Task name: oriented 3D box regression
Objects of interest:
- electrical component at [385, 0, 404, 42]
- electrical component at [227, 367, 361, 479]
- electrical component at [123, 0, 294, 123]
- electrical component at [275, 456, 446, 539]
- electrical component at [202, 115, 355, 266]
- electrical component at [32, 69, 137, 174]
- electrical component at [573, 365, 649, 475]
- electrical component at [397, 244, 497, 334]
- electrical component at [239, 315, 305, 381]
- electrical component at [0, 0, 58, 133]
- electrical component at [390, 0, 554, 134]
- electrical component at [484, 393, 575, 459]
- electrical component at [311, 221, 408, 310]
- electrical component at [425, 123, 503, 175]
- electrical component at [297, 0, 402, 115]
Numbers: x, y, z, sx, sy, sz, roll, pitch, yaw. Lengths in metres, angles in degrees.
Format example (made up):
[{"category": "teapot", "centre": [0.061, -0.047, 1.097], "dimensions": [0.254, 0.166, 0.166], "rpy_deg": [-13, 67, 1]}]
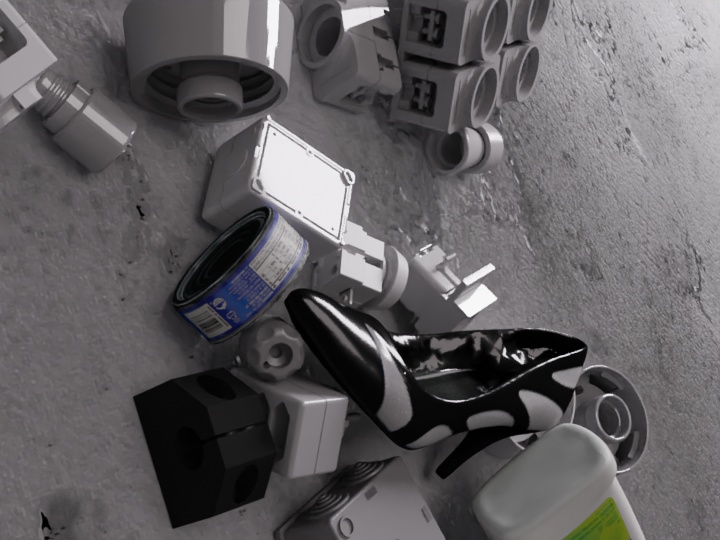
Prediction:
[{"category": "electrical component", "centre": [0.031, -0.253, 0.916], "dimensions": [0.100, 0.048, 0.099], "rpy_deg": [38, 47, -28]}, {"category": "electrical component", "centre": [-0.033, 0.089, 0.651], "dimensions": [0.077, 0.066, 0.047], "rpy_deg": [0, 104, -47]}, {"category": "electrical component", "centre": [-0.095, -0.128, 0.678], "dimensions": [0.108, 0.108, 0.060], "rpy_deg": [12, 68, -43]}, {"category": "electrical component", "centre": [0.007, 0.175, 0.674], "dimensions": [0.100, 0.048, 0.099], "rpy_deg": [-33, 96, -50]}, {"category": "electrical component", "centre": [-0.050, -0.045, 0.713], "dimensions": [0.096, 0.061, 0.061], "rpy_deg": [32, 50, -32]}, {"category": "electrical component", "centre": [-0.167, -0.091, 0.629], "dimensions": [0.078, 0.040, 0.040], "rpy_deg": [41, 45, -24]}, {"category": "electrical component", "centre": [0.191, 0.128, 0.899], "dimensions": [0.099, 0.064, 0.099], "rpy_deg": [11, 67, -29]}, {"category": "electrical component", "centre": [0.057, 0.020, 0.791], "dimensions": [0.063, 0.081, 0.042], "rpy_deg": [47, 38, 14]}, {"category": "electrical component", "centre": [-0.056, 0.043, 0.638], "dimensions": [0.035, 0.061, 0.035], "rpy_deg": [-4, 102, -19]}, {"category": "electrical component", "centre": [-0.204, -0.094, 0.553], "dimensions": [0.055, 0.089, 0.050], "rpy_deg": [51, 42, -15]}, {"category": "electrical component", "centre": [0.100, -0.188, 0.896], "dimensions": [0.186, 0.060, 0.105], "rpy_deg": [-35, 138, -53]}, {"category": "electrical component", "centre": [0.119, 0.097, 0.838], "dimensions": [0.099, 0.064, 0.099], "rpy_deg": [8, 78, -38]}, {"category": "electrical component", "centre": [0.000, 0.000, 0.757], "dimensions": [0.055, 0.048, 0.066], "rpy_deg": [23, 55, -29]}, {"category": "electrical component", "centre": [0.088, -0.102, 0.903], "dimensions": [0.055, 0.045, 0.045], "rpy_deg": [-8, 77, -49]}, {"category": "electrical component", "centre": [-0.010, -0.175, 0.831], "dimensions": [0.056, 0.050, 0.089], "rpy_deg": [11, 63, -44]}]
